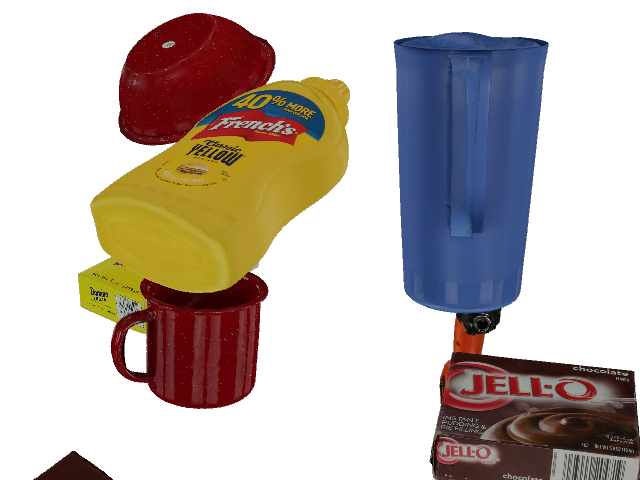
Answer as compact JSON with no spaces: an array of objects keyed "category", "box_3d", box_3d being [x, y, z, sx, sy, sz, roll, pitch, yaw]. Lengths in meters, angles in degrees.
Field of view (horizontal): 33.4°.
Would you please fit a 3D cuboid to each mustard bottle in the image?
[{"category":"mustard bottle","box_3d":[-0.039,-0.046,0.631,0.096,0.058,0.191,15,40,30]}]

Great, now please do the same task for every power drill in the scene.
[{"category":"power drill","box_3d":[0.167,0.107,1.167,0.057,0.188,0.184,6,25,5]}]

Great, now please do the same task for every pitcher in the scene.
[{"category":"pitcher","box_3d":[0.129,-0.060,0.949,0.148,0.243,0.145,-12,19,-35]}]

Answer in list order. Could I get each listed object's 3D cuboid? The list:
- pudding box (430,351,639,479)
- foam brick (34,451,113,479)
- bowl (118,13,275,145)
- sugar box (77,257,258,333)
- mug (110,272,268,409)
[{"category":"pudding box","box_3d":[0.126,0.106,0.619,0.113,0.039,0.090,7,27,11]},{"category":"foam brick","box_3d":[-0.097,0.140,0.456,0.078,0.051,0.052,26,45,33]},{"category":"bowl","box_3d":[-0.125,-0.160,0.978,0.162,0.162,0.055,0,-44,32]},{"category":"sugar box","box_3d":[-0.153,0.030,1.099,0.093,0.048,0.175,19,34,30]},{"category":"mug","box_3d":[-0.097,0.072,0.780,0.117,0.081,0.093,-9,23,-33]}]
